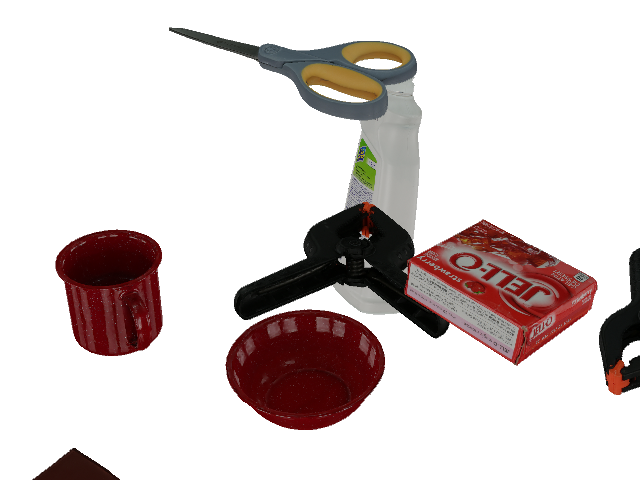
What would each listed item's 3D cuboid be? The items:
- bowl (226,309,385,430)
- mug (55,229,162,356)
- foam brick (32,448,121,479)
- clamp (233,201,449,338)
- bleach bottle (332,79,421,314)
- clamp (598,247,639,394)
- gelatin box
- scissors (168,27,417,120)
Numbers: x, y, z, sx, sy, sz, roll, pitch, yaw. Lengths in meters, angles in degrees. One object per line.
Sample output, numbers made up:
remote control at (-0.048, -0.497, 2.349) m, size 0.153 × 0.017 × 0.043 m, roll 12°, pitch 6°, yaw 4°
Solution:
bowl at (-0.014, 0.142, 1.091) m, size 0.162 × 0.055 × 0.162 m, roll -3°, pitch 36°, yaw 2°
mug at (-0.178, 0.054, 0.947) m, size 0.093 × 0.081 × 0.117 m, roll -21°, pitch 38°, yaw -28°
foam brick at (-0.094, 0.137, 0.452) m, size 0.078 × 0.051 × 0.052 m, roll 25°, pitch 45°, yaw 32°
clamp at (0.037, 0.021, 0.884) m, size 0.165 × 0.036 × 0.209 m, roll 9°, pitch 25°, yaw 13°
bleach bottle at (0.070, -0.054, 1.150) m, size 0.068 × 0.251 × 0.103 m, roll -1°, pitch 22°, yaw -26°
clamp at (0.300, 0.069, 0.973) m, size 0.171 × 0.039 × 0.120 m, roll -34°, pitch 38°, yaw -26°
gelatin box at (0.107, 0.028, 0.638) m, size 0.073 × 0.030 × 0.089 m, roll -26°, pitch 44°, yaw -37°
scissors at (-0.014, -0.136, 0.765) m, size 0.096 × 0.016 × 0.202 m, roll -29°, pitch 44°, yaw -28°
